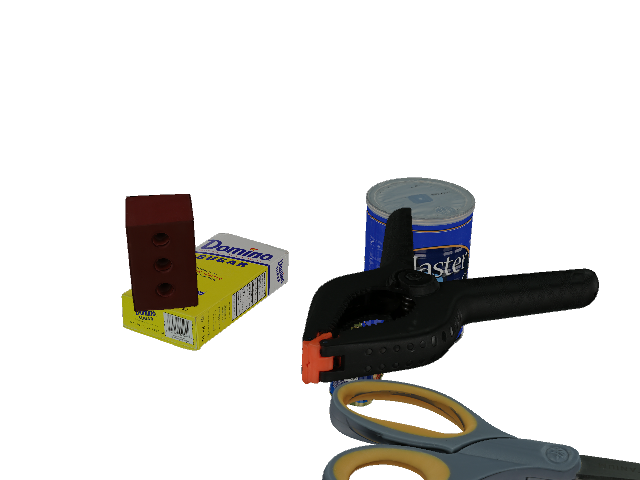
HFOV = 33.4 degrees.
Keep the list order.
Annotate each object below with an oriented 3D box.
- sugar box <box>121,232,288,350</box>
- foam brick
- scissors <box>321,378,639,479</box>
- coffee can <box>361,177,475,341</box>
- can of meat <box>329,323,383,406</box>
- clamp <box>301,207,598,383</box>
[{"bbox_3d":[-0.116,0.048,1.113,0.093,0.048,0.176,15,31,25],"label":"sugar box"},{"bbox_3d":[-0.125,0.009,0.844,0.053,0.078,0.051,-5,27,-7],"label":"foam brick"},{"bbox_3d":[0.089,0.106,0.459,0.202,0.016,0.096,15,33,24],"label":"scissors"},{"bbox_3d":[0.093,0.022,1.032,0.103,0.140,0.103,1,25,-1],"label":"coffee can"},{"bbox_3d":[0.048,0.132,1.244,0.057,0.084,0.102,14,26,12],"label":"can of meat"},{"bbox_3d":[0.054,0.034,0.686,0.209,0.036,0.165,-21,33,-38],"label":"clamp"}]
